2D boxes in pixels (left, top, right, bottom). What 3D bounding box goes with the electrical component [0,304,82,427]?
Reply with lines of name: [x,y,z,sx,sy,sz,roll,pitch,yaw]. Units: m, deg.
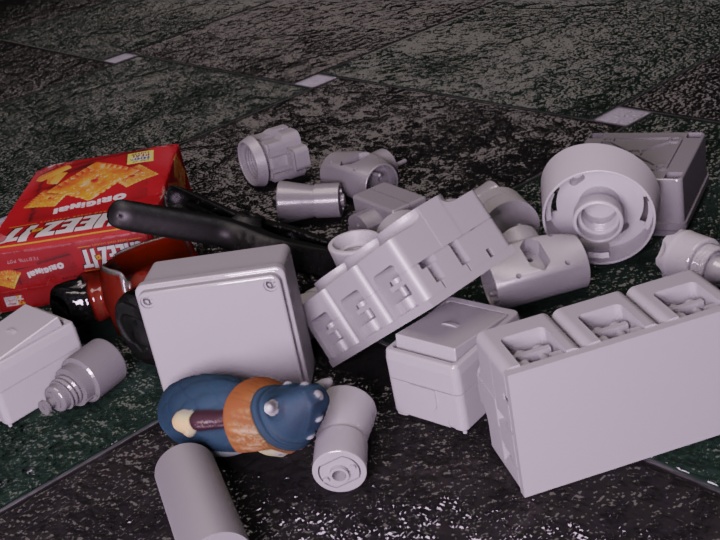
electrical component: [-0.275,0.075,0.853,0.062,0.061,0.096,14,36,42]

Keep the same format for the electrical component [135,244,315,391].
electrical component: [-0.096,0.045,0.789,0.109,0.108,0.056,-8,24,7]

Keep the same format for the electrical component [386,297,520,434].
electrical component: [0.071,0.057,0.748,0.062,0.061,0.096,12,35,39]

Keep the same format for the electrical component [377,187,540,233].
electrical component: [0.087,-0.025,0.916,0.138,0.052,0.073,-14,26,-7]

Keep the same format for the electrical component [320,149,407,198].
electrical component: [0.012,-0.101,1.110,0.079,0.043,0.077,-27,30,-30]

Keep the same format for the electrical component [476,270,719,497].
electrical component: [0.154,0.066,0.664,0.150,0.089,0.061,-16,26,-9]

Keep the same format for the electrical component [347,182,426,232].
electrical component: [0.015,-0.040,0.981,0.077,0.047,0.066,-25,29,-27]

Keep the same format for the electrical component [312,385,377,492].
electrical component: [-0.012,0.111,0.699,0.044,0.044,0.065,-8,31,7]

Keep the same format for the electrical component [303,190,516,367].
electrical component: [0.027,0.005,0.785,0.089,0.061,0.150,-31,-3,-35]

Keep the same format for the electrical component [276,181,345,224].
electrical component: [-0.048,-0.069,1.074,0.065,0.044,0.044,-2,27,8]

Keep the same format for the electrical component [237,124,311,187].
electrical component: [-0.099,-0.125,1.188,0.057,0.058,0.078,-21,28,-24]

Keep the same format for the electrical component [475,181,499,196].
electrical component: [0.098,-0.049,0.975,0.065,0.044,0.044,-23,28,-13]

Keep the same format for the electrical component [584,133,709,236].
electrical component: [0.245,-0.079,0.956,0.109,0.056,0.108,4,30,28]

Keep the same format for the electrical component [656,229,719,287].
electrical component: [0.260,-0.004,0.815,0.043,0.043,0.062,-26,31,-26]

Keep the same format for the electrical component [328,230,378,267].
electrical component: [0.000,0.000,0.899,0.045,0.055,0.045,-9,26,5]

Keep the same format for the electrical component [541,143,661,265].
electrical component: [0.197,-0.055,0.886,0.099,0.099,0.064,-3,34,17]

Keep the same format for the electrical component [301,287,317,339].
electrical component: [-0.038,0.033,0.865,0.065,0.044,0.044,-27,30,-38]

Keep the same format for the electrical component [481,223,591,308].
electrical component: [0.133,-0.009,0.864,0.077,0.043,0.079,-15,45,-7]

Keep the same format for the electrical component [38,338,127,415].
electrical component: [-0.216,0.085,0.832,0.040,0.040,0.078,7,32,33]
